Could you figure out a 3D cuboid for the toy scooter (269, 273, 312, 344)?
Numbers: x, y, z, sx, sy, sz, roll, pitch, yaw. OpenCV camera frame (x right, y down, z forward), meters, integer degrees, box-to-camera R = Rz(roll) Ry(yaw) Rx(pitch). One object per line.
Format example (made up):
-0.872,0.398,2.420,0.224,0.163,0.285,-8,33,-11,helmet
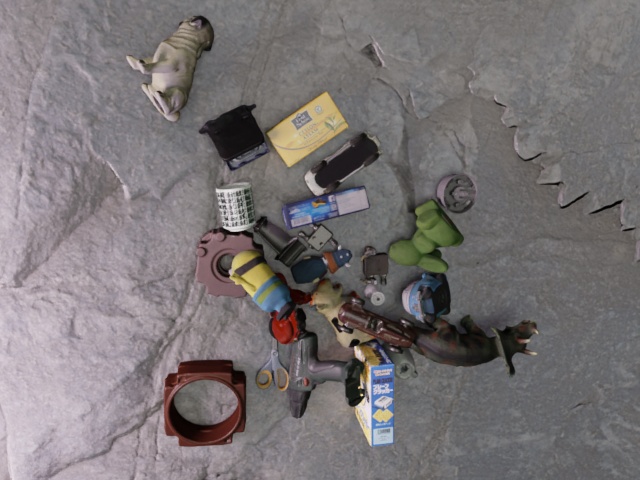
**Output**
-0.068,0.169,1.296,0.075,0.135,0.183,-20,105,-48,toy scooter

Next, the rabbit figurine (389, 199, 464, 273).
0.257,0.006,1.334,0.170,0.121,0.159,-39,113,20,rabbit figurine

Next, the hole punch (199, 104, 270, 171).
-0.186,-0.230,1.225,0.142,0.092,0.116,-27,75,1,hole punch

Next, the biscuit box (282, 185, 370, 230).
0.013,-0.076,1.278,0.203,0.063,0.059,-14,92,-8,biscuit box

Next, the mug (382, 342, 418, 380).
0.209,0.321,1.382,0.081,0.107,0.109,-43,103,4,mug

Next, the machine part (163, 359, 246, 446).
-0.285,0.407,1.340,0.201,0.087,0.200,0,102,-10,machine part

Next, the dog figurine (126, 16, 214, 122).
-0.293,-0.373,1.171,0.190,0.121,0.172,-35,140,-17,dog figurine

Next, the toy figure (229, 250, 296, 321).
-0.128,0.100,1.223,0.180,0.082,0.089,41,78,14,toy figure

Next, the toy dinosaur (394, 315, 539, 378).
0.343,0.261,1.345,0.405,0.192,0.131,2,100,-10,toy dinosaur

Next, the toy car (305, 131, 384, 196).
0.058,-0.181,1.278,0.202,0.056,0.073,-35,98,-1,toy car

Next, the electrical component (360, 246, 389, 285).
0.136,0.067,1.347,0.078,0.045,0.102,2,102,-7,electrical component

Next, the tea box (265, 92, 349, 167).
-0.031,-0.255,1.241,0.170,0.068,0.098,-36,105,1,tea box

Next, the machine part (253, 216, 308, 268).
-0.102,0.001,1.303,0.084,0.039,0.138,-43,106,8,machine part

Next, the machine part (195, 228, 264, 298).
-0.216,0.057,1.289,0.179,0.056,0.179,-2,104,-9,machine part

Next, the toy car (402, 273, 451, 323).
0.260,0.147,1.348,0.103,0.161,0.109,-5,103,38,toy car

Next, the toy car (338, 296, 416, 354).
0.139,0.207,1.294,0.202,0.053,0.089,25,84,-8,toy car

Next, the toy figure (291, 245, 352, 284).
0.005,0.060,1.322,0.154,0.058,0.064,-21,111,-8,toy figure

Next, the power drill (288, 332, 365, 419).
0.010,0.350,1.331,0.086,0.208,0.231,-5,96,-47,power drill

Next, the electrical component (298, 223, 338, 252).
-0.003,-0.004,1.323,0.094,0.021,0.063,39,94,-15,electrical component

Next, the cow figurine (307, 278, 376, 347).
0.048,0.182,1.343,0.127,0.085,0.194,-28,106,-8,cow figurine
